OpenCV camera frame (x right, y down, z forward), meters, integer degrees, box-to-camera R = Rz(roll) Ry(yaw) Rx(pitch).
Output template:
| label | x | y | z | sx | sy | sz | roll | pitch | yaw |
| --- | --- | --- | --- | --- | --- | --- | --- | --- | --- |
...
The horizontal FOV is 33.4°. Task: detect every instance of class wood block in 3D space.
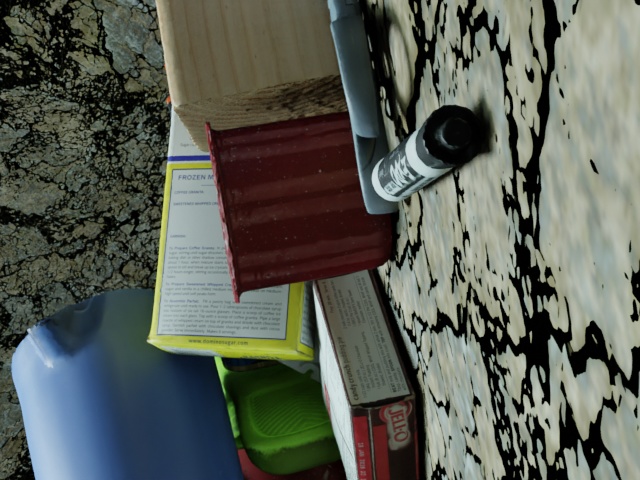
| label | x | y | z | sx | sy | sz | roll | pitch | yaw |
| --- | --- | --- | --- | --- | --- | --- | --- | --- | --- |
| wood block | -0.046 | -0.164 | 0.587 | 0.091 | 0.090 | 0.206 | 72 | -173 | -79 |

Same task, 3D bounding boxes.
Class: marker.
| label | x | y | z | sx | sy | sz | roll | pitch | yaw |
| --- | --- | --- | --- | --- | --- | --- | --- | --- | --- |
| marker | 0.035 | -0.029 | 0.375 | 0.121 | 0.020 | 0.020 | 145 | 116 | -84 |

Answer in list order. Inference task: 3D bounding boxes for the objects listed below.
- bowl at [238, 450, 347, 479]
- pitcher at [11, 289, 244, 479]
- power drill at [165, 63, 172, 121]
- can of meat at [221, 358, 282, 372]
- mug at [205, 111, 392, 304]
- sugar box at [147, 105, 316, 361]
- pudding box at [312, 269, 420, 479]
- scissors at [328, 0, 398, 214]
| label | x | y | z | sx | sy | sz | roll | pitch | yaw |
| --- | --- | --- | --- | --- | --- | --- | --- | --- | --- |
| bowl | -0.018 | 0.169 | 0.854 | 0.162 | 0.055 | 0.162 | 41 | -166 | -13 |
| pitcher | -0.099 | 0.163 | 0.649 | 0.145 | 0.149 | 0.243 | 114 | 146 | -40 |
| power drill | -0.082 | -0.079 | 1.034 | 0.187 | 0.057 | 0.184 | 54 | -162 | -56 |
| can of meat | -0.028 | 0.036 | 0.730 | 0.057 | 0.102 | 0.084 | -116 | 15 | -70 |
| mug | -0.012 | -0.025 | 0.551 | 0.117 | 0.081 | 0.093 | -111 | 13 | -65 |
| sugar box | -0.045 | -0.019 | 0.636 | 0.048 | 0.093 | 0.176 | 48 | -134 | -70 |
| pudding box | 0.025 | 0.083 | 0.582 | 0.113 | 0.039 | 0.090 | -110 | 12 | -53 |
| scissors | 0.010 | -0.111 | 0.482 | 0.096 | 0.016 | 0.202 | 68 | -168 | -73 |
